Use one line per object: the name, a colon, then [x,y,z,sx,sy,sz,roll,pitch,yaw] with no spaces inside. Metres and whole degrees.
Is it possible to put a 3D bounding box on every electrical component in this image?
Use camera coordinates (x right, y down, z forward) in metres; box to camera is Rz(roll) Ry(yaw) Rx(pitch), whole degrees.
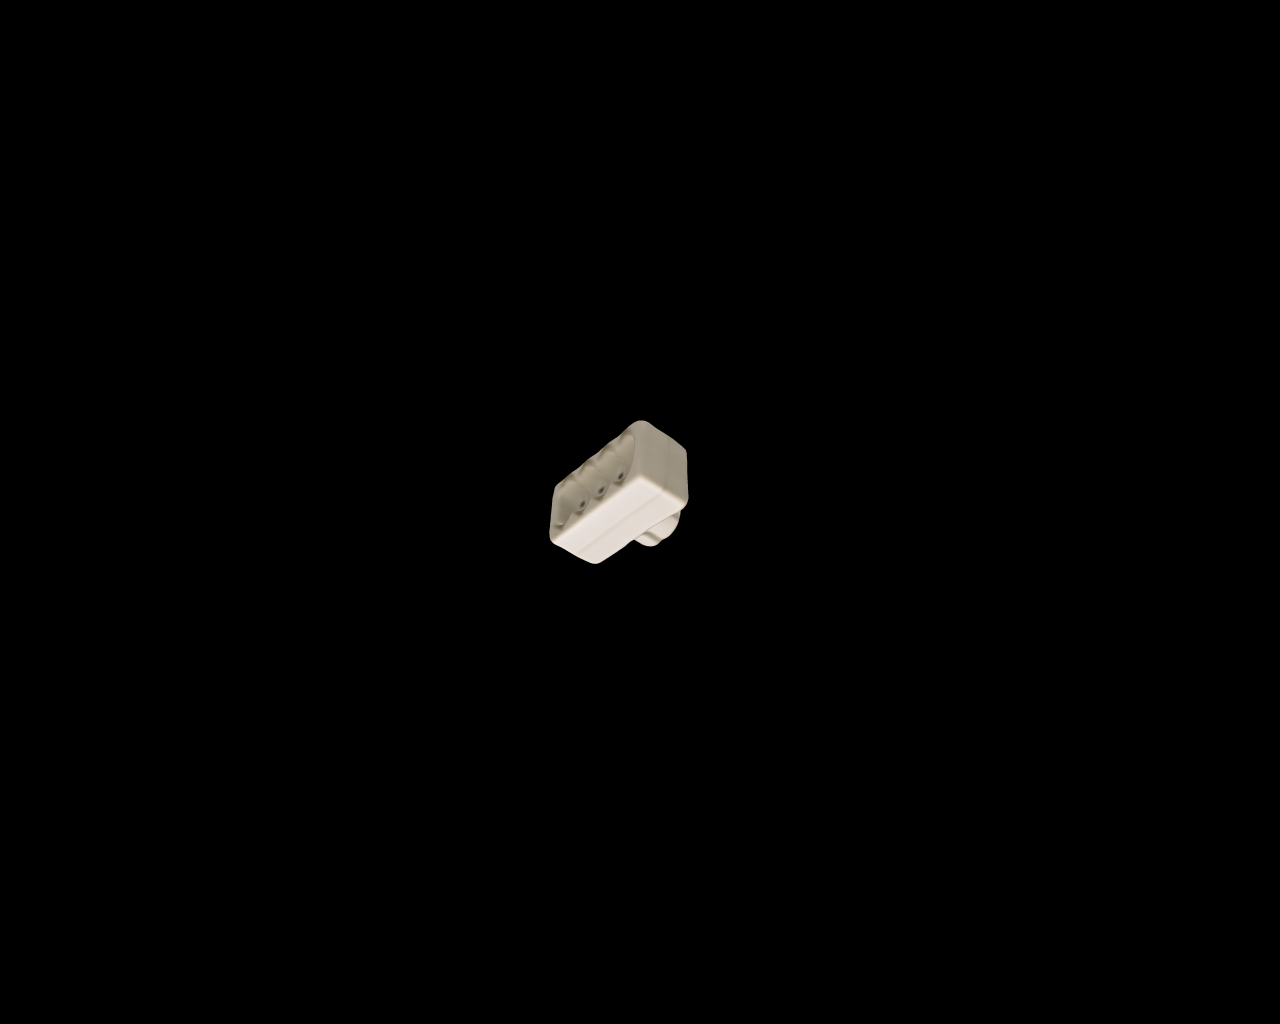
electrical component: [0.001,-0.003,0.650,0.075,0.047,0.083,30,-49,-31]
